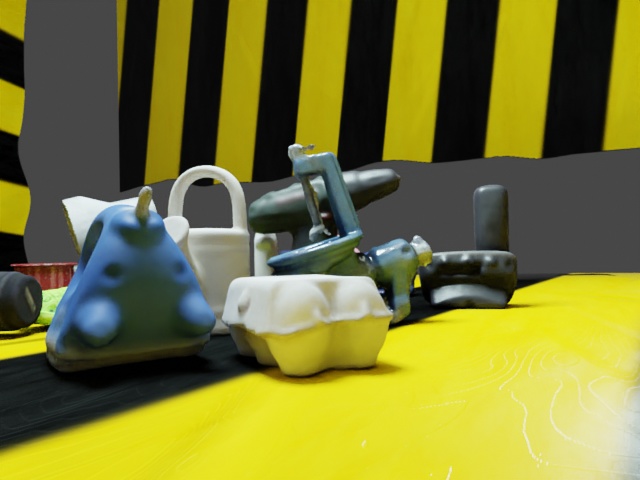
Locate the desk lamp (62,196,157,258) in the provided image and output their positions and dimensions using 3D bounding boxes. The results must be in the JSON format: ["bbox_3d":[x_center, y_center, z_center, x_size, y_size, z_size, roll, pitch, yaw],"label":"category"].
[{"bbox_3d":[-0.404,0.016,1.145,0.204,0.213,0.117,-1,-1,-27],"label":"desk lamp"}]

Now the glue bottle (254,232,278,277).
[{"bbox_3d":[-0.087,0.024,0.918,0.037,0.173,0.078,-1,-1,-2],"label":"glue bottle"}]

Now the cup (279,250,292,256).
[{"bbox_3d":[-0.030,0.065,1.043,0.092,0.095,0.117,-1,-1,-18],"label":"cup"}]

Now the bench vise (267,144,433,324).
[{"bbox_3d":[0.027,-0.006,0.707,0.208,0.220,0.121,-1,-1,-27],"label":"bench vise"}]

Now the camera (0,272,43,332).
[{"bbox_3d":[-0.400,0.062,0.644,0.136,0.101,0.143,-1,-1,4],"label":"camera"}]

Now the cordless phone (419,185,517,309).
[{"bbox_3d":[0.226,0.010,0.881,0.147,0.185,0.094,-1,-1,7],"label":"cordless phone"}]

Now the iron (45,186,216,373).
[{"bbox_3d":[-0.189,0.034,0.521,0.119,0.141,0.257,-1,-1,-34],"label":"iron"}]

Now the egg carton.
[{"bbox_3d":[-0.017,0.065,0.470,0.107,0.069,0.150,-1,-1,-28],"label":"egg carton"}]

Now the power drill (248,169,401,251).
[{"bbox_3d":[0.008,0.003,0.851,0.229,0.208,0.076,-2,-1,12],"label":"power drill"}]

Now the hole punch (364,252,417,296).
[{"bbox_3d":[0.134,0.065,1.131,0.108,0.091,0.101,-2,-1,16],"label":"hole punch"}]

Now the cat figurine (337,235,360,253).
[{"bbox_3d":[0.042,0.050,0.945,0.067,0.118,0.128,-1,-1,10],"label":"cat figurine"}]

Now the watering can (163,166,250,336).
[{"bbox_3d":[-0.131,0.009,0.663,0.101,0.194,0.173,-1,-1,-9],"label":"watering can"}]
